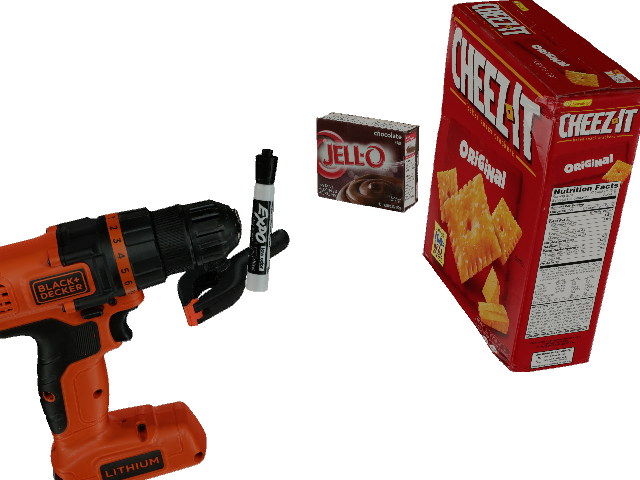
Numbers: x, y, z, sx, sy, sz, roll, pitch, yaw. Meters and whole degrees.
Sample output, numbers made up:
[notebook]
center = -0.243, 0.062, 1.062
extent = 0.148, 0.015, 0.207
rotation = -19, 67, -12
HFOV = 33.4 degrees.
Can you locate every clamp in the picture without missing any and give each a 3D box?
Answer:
[clamp]
center = -0.107, 0.035, 1.249
extent = 0.120, 0.039, 0.171
rotation = -6, 38, 18

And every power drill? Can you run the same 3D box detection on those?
[power drill]
center = -0.130, 0.069, 0.707
extent = 0.184, 0.187, 0.057
rotation = -13, 27, -7

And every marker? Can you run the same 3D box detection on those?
[marker]
center = -0.050, -0.017, 0.901
extent = 0.020, 0.121, 0.020
rotation = 5, 13, -1

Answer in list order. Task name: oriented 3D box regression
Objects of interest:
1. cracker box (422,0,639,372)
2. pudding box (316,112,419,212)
[cracker box]
center = 0.139, -0.040, 0.751
extent = 0.072, 0.214, 0.164
rotation = -8, 34, -16
[pudding box]
center = 0.050, -0.086, 1.149
extent = 0.114, 0.090, 0.039
rotation = 11, 25, 29
